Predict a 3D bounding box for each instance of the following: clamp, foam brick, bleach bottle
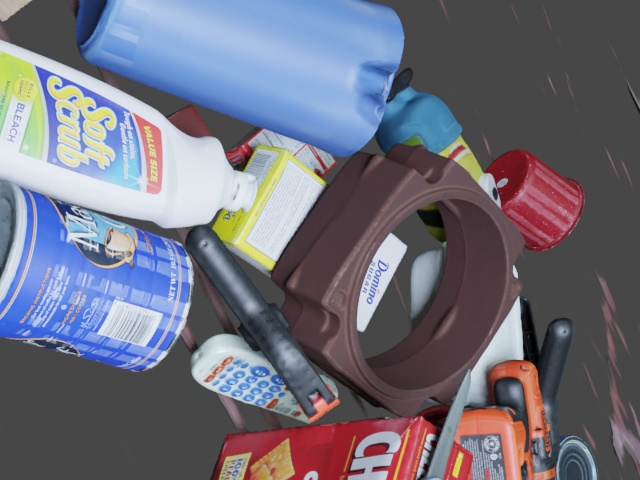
[{"bbox_3d":[-0.047,0.060,0.815,0.171,0.039,0.120,50,0,17],"label":"clamp"},{"bbox_3d":[-0.128,-0.066,0.857,0.078,0.051,0.053,-38,104,-43],"label":"foam brick"},{"bbox_3d":[-0.163,-0.074,0.769,0.250,0.068,0.102,16,73,-23],"label":"bleach bottle"},{"bbox_3d":[0.221,0.161,1.098,0.036,0.164,0.210,0,102,-4],"label":"clamp"}]

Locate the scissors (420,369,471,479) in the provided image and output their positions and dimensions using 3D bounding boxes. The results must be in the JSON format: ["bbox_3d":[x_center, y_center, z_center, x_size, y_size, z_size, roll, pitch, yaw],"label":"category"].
[{"bbox_3d":[0.079,0.186,0.701,0.096,0.016,0.201,56,49,-17],"label":"scissors"}]

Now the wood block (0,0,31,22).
[{"bbox_3d":[-0.256,-0.275,0.767,0.206,0.091,0.090,49,49,-22],"label":"wood block"}]

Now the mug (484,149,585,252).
[{"bbox_3d":[0.224,-0.053,1.172,0.081,0.093,0.117,31,28,-28],"label":"mug"}]

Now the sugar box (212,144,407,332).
[{"bbox_3d":[-0.006,0.001,0.929,0.176,0.048,0.093,38,76,-41],"label":"sugar box"}]

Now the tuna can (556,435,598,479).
[{"bbox_3d":[0.263,0.254,1.148,0.086,0.034,0.086,14,69,-40],"label":"tuna can"}]

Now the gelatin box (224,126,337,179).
[{"bbox_3d":[-0.034,-0.074,0.964,0.073,0.030,0.089,55,48,-15],"label":"gelatin box"}]

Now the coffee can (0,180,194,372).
[{"bbox_3d":[-0.175,0.028,0.748,0.140,0.103,0.103,21,64,-38],"label":"coffee can"}]

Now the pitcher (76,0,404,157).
[{"bbox_3d":[-0.069,-0.162,0.864,0.242,0.149,0.145,15,53,-27],"label":"pitcher"}]

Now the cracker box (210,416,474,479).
[{"bbox_3d":[-0.008,0.219,0.773,0.072,0.214,0.164,39,54,-30],"label":"cracker box"}]

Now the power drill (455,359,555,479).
[{"bbox_3d":[0.166,0.204,0.938,0.187,0.057,0.184,1,79,-70],"label":"power drill"}]

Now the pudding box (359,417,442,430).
[{"bbox_3d":[0.082,0.203,0.909,0.113,0.039,0.090,17,66,-38],"label":"pudding box"}]

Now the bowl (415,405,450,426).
[{"bbox_3d":[0.101,0.235,0.985,0.161,0.055,0.162,14,69,-40],"label":"bowl"}]
